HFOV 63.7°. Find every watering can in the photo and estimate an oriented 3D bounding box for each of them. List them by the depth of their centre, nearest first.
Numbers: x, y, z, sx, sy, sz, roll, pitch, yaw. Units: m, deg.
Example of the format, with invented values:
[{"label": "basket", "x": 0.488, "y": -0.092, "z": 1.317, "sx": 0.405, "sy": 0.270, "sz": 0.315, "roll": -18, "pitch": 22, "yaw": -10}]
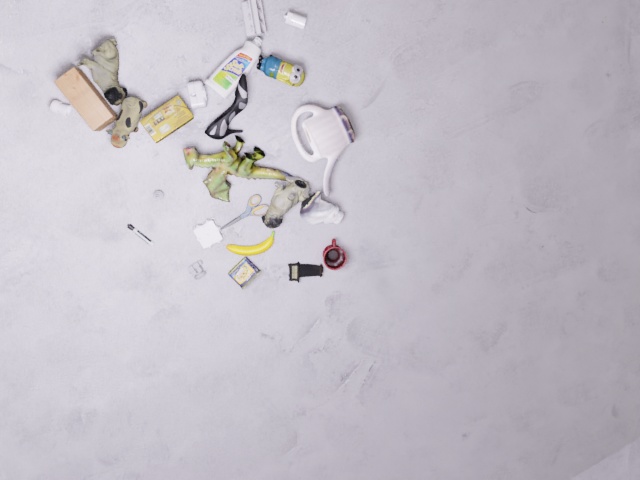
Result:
[{"label": "watering can", "x": 0.032, "y": -0.358, "z": 1.939, "sx": 0.225, "sy": 0.105, "sz": 0.345, "roll": -27, "pitch": 101, "yaw": -3}]

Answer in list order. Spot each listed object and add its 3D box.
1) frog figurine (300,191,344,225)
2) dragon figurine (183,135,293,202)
[{"label": "frog figurine", "x": 0.006, "y": -0.099, "z": 1.974, "sx": 0.135, "sy": 0.126, "sz": 0.158, "roll": -34, "pitch": 114, "yaw": 34}, {"label": "dragon figurine", "x": -0.320, "y": -0.245, "z": 1.933, "sx": 0.406, "sy": 0.125, "sz": 0.239, "roll": 31, "pitch": 114, "yaw": -25}]
